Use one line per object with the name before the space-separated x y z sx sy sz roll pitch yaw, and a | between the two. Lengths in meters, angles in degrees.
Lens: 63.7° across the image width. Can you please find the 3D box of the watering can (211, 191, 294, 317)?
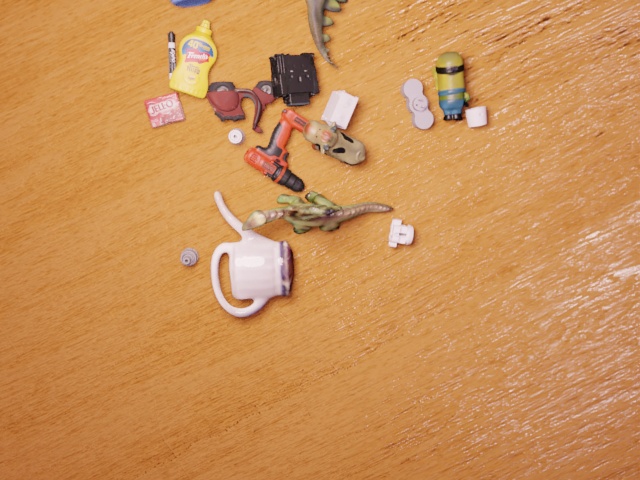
watering can | -0.183 0.038 1.390 0.224 0.104 0.345 -3 97 -6

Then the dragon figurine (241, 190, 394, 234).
dragon figurine | 0.004 -0.067 1.326 0.410 0.244 0.121 -7 97 -2
